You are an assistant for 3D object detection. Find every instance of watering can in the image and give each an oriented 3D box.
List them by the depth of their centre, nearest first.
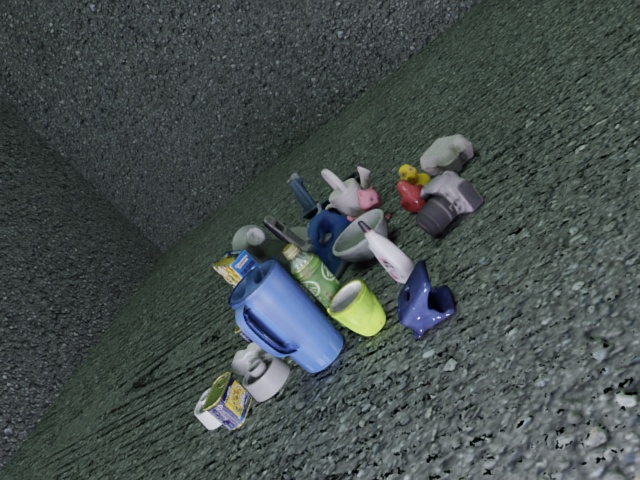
[{"bbox_3d":[0.079,-0.141,1.677,0.173,0.194,0.100,-50,19,-23],"label":"watering can"}]

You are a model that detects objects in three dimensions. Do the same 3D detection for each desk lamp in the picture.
[{"bbox_3d":[-0.159,0.045,1.724,0.118,0.214,0.202,-47,18,-15],"label":"desk lamp"}]

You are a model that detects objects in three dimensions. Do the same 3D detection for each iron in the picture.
[{"bbox_3d":[0.014,0.006,1.560,0.118,0.142,0.258,-32,20,30],"label":"iron"}]

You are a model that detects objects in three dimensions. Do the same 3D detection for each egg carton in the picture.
[{"bbox_3d":[0.336,-0.224,1.522,0.107,0.069,0.150,-47,18,-15],"label":"egg carton"}]

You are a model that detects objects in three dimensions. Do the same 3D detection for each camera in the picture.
[{"bbox_3d":[0.266,-0.085,1.291,0.137,0.101,0.143,-46,18,-9],"label":"camera"}]

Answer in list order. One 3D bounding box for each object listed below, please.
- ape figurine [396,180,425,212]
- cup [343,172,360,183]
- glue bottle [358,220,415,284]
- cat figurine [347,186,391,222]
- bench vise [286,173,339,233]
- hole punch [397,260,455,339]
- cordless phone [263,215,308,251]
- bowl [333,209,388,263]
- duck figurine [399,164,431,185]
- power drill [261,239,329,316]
[{"bbox_3d":[0.231,-0.118,1.462,0.078,0.092,0.076,-39,18,12],"label":"ape figurine"},{"bbox_3d":[0.123,-0.157,1.786,0.117,0.095,0.092,-26,24,43],"label":"cup"},{"bbox_3d":[0.136,0.022,1.201,0.037,0.173,0.078,-49,19,-19],"label":"glue bottle"},{"bbox_3d":[0.128,-0.085,1.566,0.128,0.118,0.067,-46,18,-11],"label":"cat figurine"},{"bbox_3d":[-0.015,-0.104,1.752,0.121,0.220,0.207,-39,18,10],"label":"bench vise"},{"bbox_3d":[0.179,0.107,1.045,0.101,0.091,0.108,-37,18,18],"label":"hole punch"},{"bbox_3d":[-0.095,-0.028,1.805,0.094,0.185,0.147,-35,19,23],"label":"cordless phone"},{"bbox_3d":[0.116,0.003,1.457,0.167,0.075,0.167,-38,18,15],"label":"bowl"},{"bbox_3d":[0.249,-0.170,1.558,0.077,0.086,0.104,-39,18,12],"label":"duck figurine"},{"bbox_3d":[-0.046,0.085,1.389,0.076,0.209,0.229,-46,18,-12],"label":"power drill"}]
